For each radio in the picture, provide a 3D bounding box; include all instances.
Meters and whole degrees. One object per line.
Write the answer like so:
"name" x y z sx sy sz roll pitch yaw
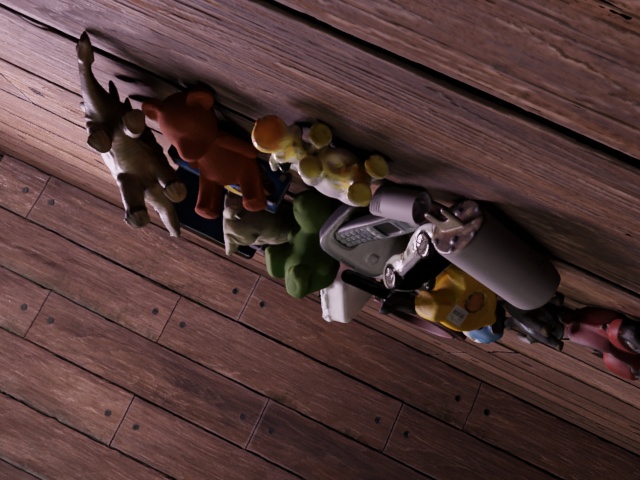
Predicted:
"radio" -0.220 -0.064 1.145 0.229 0.131 0.073 27 170 -7

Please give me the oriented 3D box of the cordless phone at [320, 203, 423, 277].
"cordless phone" 0.104 -0.008 0.832 0.146 0.089 0.184 33 154 -31

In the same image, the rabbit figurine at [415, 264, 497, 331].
"rabbit figurine" 0.222 0.075 0.923 0.162 0.121 0.173 22 -173 -32

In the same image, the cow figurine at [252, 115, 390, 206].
"cow figurine" -0.005 -0.099 0.668 0.167 0.068 0.098 28 175 -6

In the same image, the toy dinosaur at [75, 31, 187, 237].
"toy dinosaur" -0.295 -0.123 0.881 0.199 0.105 0.470 57 163 39

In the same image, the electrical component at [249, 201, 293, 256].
"electrical component" -0.086 -0.019 1.095 0.134 0.115 0.058 28 172 -3

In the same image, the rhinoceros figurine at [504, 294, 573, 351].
"rhinoceros figurine" 0.362 0.134 0.904 0.112 0.073 0.190 16 165 37

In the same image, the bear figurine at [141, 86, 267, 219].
"bear figurine" -0.161 -0.122 0.767 0.120 0.132 0.195 -8 163 14

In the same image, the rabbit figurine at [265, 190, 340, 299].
"rabbit figurine" -0.002 -0.003 0.922 0.159 0.170 0.121 -6 -151 -26

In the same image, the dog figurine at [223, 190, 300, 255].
"dog figurine" -0.075 -0.033 0.988 0.191 0.121 0.172 1 -177 0

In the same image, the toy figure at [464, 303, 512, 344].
"toy figure" 0.318 0.153 1.031 0.082 0.089 0.180 41 176 16

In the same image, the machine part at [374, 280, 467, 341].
"machine part" 0.242 0.155 1.252 0.200 0.087 0.202 35 165 -37

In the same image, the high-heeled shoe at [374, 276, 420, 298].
"high-heeled shoe" 0.185 0.057 1.049 0.249 0.086 0.145 -3 119 22

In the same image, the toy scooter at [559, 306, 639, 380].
"toy scooter" 0.439 0.152 0.811 0.135 0.075 0.183 17 164 44

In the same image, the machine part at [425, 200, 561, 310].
"machine part" 0.224 0.022 0.679 0.243 0.079 0.079 32 168 -28

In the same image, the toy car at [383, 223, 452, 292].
"toy car" 0.154 0.026 0.784 0.073 0.056 0.201 4 152 -16

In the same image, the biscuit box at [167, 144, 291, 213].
"biscuit box" -0.151 -0.120 0.905 0.203 0.063 0.059 25 167 1
